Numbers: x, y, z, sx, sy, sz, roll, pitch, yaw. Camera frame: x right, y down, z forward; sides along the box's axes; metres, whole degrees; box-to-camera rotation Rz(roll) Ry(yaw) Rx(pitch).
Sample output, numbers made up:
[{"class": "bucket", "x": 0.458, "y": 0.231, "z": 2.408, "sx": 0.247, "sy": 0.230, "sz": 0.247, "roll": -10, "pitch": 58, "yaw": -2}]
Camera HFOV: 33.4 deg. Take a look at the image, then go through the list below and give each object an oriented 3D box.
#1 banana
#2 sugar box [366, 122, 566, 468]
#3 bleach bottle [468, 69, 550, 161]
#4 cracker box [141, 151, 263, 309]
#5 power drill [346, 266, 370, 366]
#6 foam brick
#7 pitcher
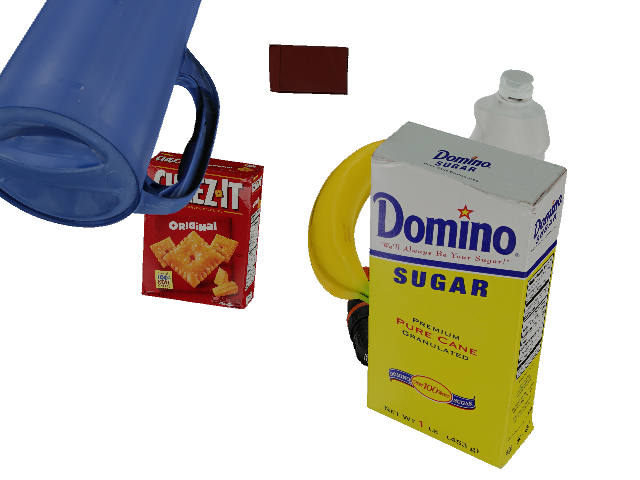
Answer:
[{"class": "banana", "x": 0.026, "y": -0.018, "z": 0.868, "sx": 0.069, "sy": 0.197, "sz": 0.037, "roll": 15, "pitch": -43, "yaw": -7}, {"class": "sugar box", "x": 0.073, "y": 0.032, "z": 0.572, "sx": 0.093, "sy": 0.176, "sz": 0.048, "roll": 20, "pitch": 42, "yaw": 29}, {"class": "bleach bottle", "x": 0.162, "y": -0.050, "z": 1.047, "sx": 0.103, "sy": 0.251, "sz": 0.068, "roll": 22, "pitch": 38, "yaw": 21}, {"class": "cracker box", "x": -0.178, "y": -0.013, "z": 1.597, "sx": 0.164, "sy": 0.214, "sz": 0.072, "roll": 9, "pitch": 19, "yaw": 8}, {"class": "power drill", "x": 0.123, "y": 0.084, "z": 1.214, "sx": 0.187, "sy": 0.057, "sz": 0.184, "roll": -1, "pitch": 27, "yaw": -1}, {"class": "foam brick", "x": -0.013, "y": -0.185, "z": 1.153, "sx": 0.078, "sy": 0.051, "sz": 0.053, "roll": -1, "pitch": 11, "yaw": -14}, {"class": "pitcher", "x": -0.163, "y": -0.135, "z": 0.842, "sx": 0.145, "sy": 0.242, "sz": 0.149, "roll": -4, "pitch": -40, "yaw": 24}]
